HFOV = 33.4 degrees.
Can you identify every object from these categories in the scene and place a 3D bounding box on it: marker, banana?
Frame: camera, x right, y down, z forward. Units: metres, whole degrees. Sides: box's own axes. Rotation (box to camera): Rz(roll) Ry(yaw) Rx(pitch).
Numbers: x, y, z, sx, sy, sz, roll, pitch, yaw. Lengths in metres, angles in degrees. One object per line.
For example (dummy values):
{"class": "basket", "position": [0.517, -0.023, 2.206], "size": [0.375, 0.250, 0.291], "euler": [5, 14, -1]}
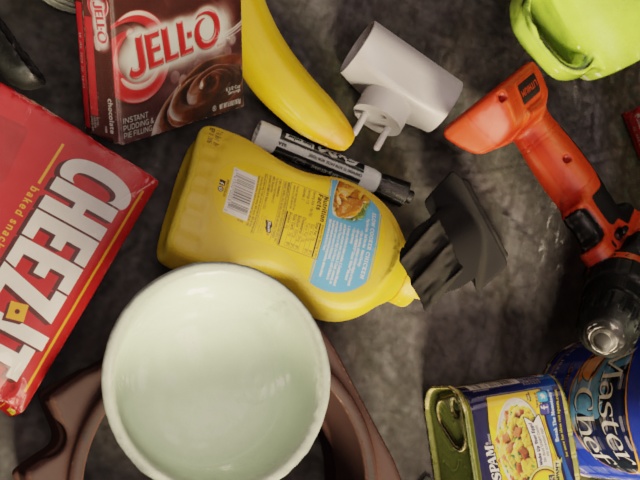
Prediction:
{"class": "marker", "position": [0.011, -0.052, 0.739], "size": [0.121, 0.020, 0.020], "euler": [21, 75, -14]}
{"class": "banana", "position": [-0.036, -0.148, 0.725], "size": [0.069, 0.037, 0.198], "euler": [-17, 86, -6]}

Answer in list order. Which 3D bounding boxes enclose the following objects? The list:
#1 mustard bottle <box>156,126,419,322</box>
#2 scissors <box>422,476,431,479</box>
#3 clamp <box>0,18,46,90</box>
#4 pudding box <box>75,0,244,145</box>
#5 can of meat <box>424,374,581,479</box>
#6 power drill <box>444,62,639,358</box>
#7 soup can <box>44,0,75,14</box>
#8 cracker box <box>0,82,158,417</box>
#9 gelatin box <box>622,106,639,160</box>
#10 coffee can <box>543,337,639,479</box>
{"class": "mustard bottle", "position": [-0.005, 0.001, 0.703], "size": [0.191, 0.058, 0.096], "euler": [20, 60, -15]}
{"class": "scissors", "position": [0.038, 0.251, 0.680], "size": [0.096, 0.016, 0.201], "euler": [38, 68, 26]}
{"class": "clamp", "position": [-0.217, -0.157, 0.640], "size": [0.171, 0.039, 0.120], "euler": [10, 77, 13]}
{"class": "pudding box", "position": [-0.097, -0.117, 0.663], "size": [0.113, 0.039, 0.090], "euler": [-28, 127, -48]}
{"class": "can of meat", "position": [0.125, 0.144, 0.726], "size": [0.083, 0.058, 0.102], "euler": [-6, 84, -22]}
{"class": "power drill", "position": [0.166, -0.023, 0.729], "size": [0.187, 0.057, 0.184], "euler": [53, 31, -3]}
{"class": "soup can", "position": [-0.144, -0.203, 0.687], "size": [0.068, 0.069, 0.102], "euler": [6, 79, -18]}
{"class": "cracker box", "position": [-0.228, -0.018, 0.625], "size": [0.213, 0.072, 0.164], "euler": [31, 73, -12]}
{"class": "gelatin box", "position": [0.289, -0.079, 0.832], "size": [0.089, 0.030, 0.073], "euler": [-17, 86, -21]}
{"class": "coffee can", "position": [0.226, 0.112, 0.719], "size": [0.102, 0.140, 0.103], "euler": [3, 80, -18]}
